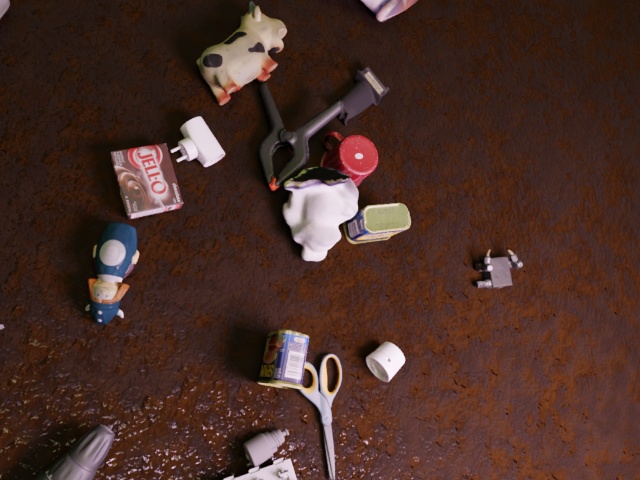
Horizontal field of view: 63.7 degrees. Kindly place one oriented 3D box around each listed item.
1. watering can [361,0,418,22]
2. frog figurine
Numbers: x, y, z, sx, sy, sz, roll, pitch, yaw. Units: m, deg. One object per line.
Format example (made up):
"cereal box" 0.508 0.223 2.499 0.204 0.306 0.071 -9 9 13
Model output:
"watering can" 0.149 -0.613 1.123 0.352 0.103 0.224 -42 94 -25
"frog figurine" 0.003 -0.047 0.932 0.138 0.125 0.156 -11 117 -9
